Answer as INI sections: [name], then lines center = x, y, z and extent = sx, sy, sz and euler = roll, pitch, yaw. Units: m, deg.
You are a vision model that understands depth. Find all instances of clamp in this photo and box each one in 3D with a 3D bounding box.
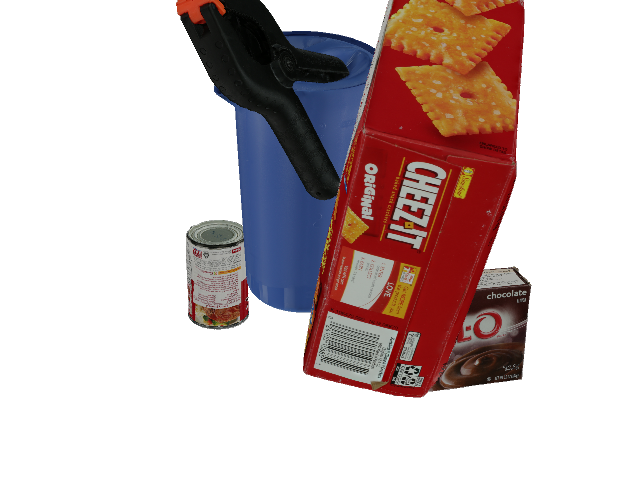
[clamp]
center = -0.032, -0.103, 0.723
extent = 0.039, 0.120, 0.171
euler = -24, -32, 30

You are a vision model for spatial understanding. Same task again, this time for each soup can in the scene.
[soup can]
center = -0.113, 0.037, 1.171
extent = 0.068, 0.102, 0.068
euler = 1, 25, -1

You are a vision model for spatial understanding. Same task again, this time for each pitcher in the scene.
[pitcher]
center = -0.004, -0.061, 0.976
extent = 0.149, 0.243, 0.144
euler = 14, 34, 17

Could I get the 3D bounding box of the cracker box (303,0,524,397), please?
[cracker box]
center = 0.054, -0.053, 0.542
extent = 0.072, 0.164, 0.213
euler = 14, 45, 1

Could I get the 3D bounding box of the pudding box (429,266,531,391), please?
[pudding box]
center = 0.107, 0.071, 0.850
extent = 0.113, 0.090, 0.039
euler = -7, 29, -12
